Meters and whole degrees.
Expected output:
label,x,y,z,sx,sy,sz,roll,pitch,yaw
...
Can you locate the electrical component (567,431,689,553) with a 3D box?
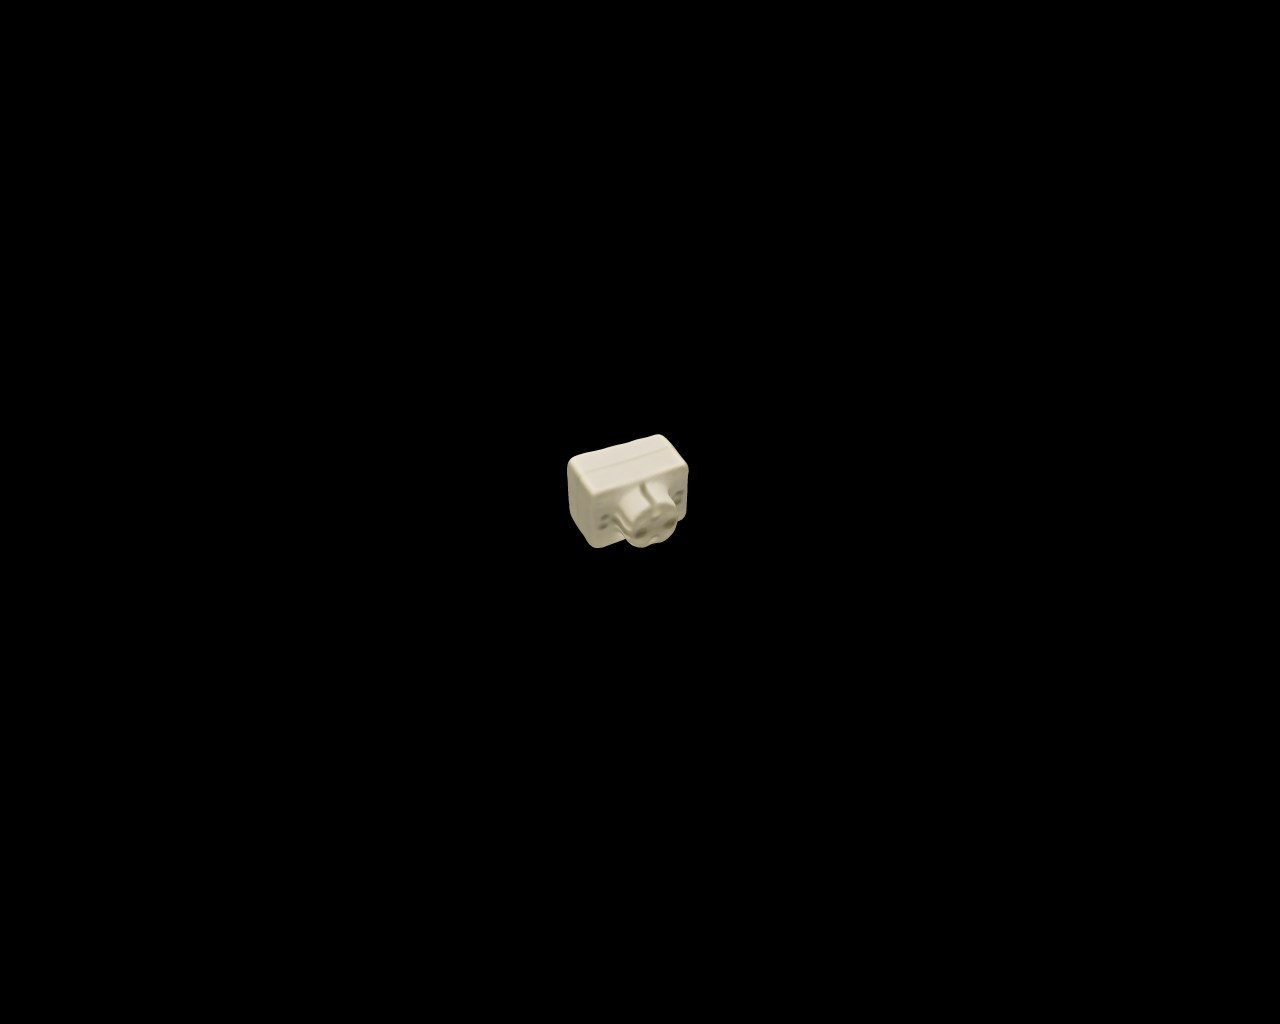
label,x,y,z,sx,sy,sz,roll,pitch,yaw
electrical component,0.001,-0.003,0.650,0.066,0.047,0.077,-18,44,-19
